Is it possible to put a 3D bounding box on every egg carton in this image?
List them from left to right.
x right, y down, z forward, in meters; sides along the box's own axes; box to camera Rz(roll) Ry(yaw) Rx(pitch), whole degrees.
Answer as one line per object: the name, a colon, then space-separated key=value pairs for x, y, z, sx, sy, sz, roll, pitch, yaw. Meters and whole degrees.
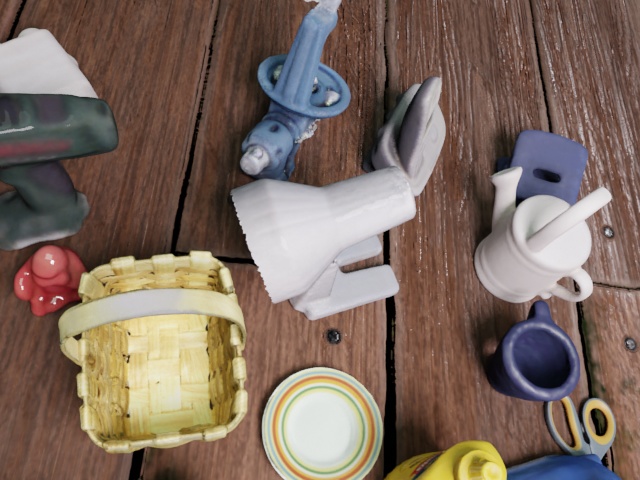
egg carton: x=-0.349 y=-0.193 z=0.714 sx=0.107 sy=0.069 sz=0.150 roll=-35 pitch=76 yaw=-24

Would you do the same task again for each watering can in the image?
watering can: x=0.264 y=-0.008 z=0.687 sx=0.172 sy=0.194 sz=0.101 roll=36 pitch=63 yaw=7

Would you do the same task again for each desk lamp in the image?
desk lamp: x=0.006 y=0.002 z=0.615 sx=0.203 sy=0.213 sz=0.118 roll=-15 pitch=68 yaw=-18

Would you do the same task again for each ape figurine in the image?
ape figurine: x=-0.282 y=0.035 z=0.605 sx=0.078 sy=0.092 sz=0.076 roll=15 pitch=62 yaw=-5

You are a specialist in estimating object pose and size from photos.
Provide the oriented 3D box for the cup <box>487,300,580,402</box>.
cup: x=0.237 y=0.135 z=0.667 sx=0.092 sy=0.095 sz=0.118 roll=15 pitch=62 yaw=-5

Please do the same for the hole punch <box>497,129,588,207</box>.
hole punch: x=0.307 y=-0.086 z=0.792 sx=0.108 sy=0.091 sz=0.101 roll=14 pitch=62 yaw=-5

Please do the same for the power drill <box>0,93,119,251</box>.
power drill: x=-0.319 y=-0.070 z=0.582 sx=0.230 sy=0.208 sz=0.075 roll=-18 pitch=69 yaw=-19

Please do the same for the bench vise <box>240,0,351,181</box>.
bench vise: x=-0.021 y=-0.171 z=0.689 sx=0.121 sy=0.219 sz=0.207 roll=12 pitch=63 yaw=-6

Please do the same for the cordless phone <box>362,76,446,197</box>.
cordless phone: x=0.132 y=-0.156 z=0.735 sx=0.094 sy=0.185 sz=0.148 roll=25 pitch=62 yaw=1

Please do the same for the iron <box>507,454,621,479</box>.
iron: x=0.208 y=0.288 z=0.560 sx=0.259 sy=0.141 sz=0.118 roll=-10 pitch=67 yaw=-17
